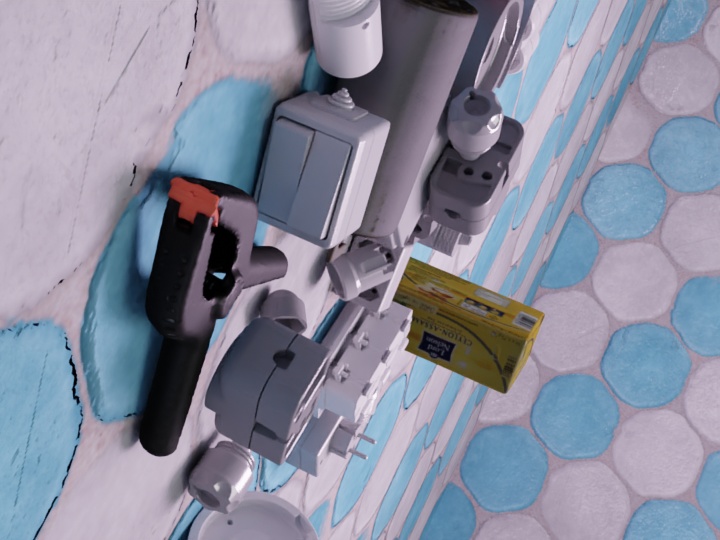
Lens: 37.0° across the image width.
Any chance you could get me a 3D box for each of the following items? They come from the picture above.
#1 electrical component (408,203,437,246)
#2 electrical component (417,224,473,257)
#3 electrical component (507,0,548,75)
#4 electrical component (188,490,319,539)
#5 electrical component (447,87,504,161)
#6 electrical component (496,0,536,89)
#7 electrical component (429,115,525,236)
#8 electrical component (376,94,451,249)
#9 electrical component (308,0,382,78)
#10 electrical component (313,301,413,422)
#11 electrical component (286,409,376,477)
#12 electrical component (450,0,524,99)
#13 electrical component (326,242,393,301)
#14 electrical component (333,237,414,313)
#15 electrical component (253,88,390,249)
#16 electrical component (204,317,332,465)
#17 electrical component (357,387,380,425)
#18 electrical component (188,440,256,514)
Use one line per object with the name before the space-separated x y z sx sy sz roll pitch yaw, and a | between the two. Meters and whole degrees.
electrical component | 0.055 -0.068 1.007 0.057 0.058 0.078 -46 152 -50
electrical component | 0.073 -0.044 1.061 0.043 0.081 0.043 -59 164 -28
electrical component | 0.166 -0.272 1.093 0.073 0.052 0.138 -57 164 -34
electrical component | -0.091 0.242 0.878 0.108 0.108 0.060 -52 166 -46
electrical component | 0.090 -0.111 0.853 0.043 0.043 0.062 -59 165 -26
electrical component | 0.132 -0.226 1.020 0.099 0.064 0.099 -59 164 -28
electrical component | 0.098 -0.080 0.910 0.095 0.054 0.059 -60 164 -24
electrical component | 0.029 -0.089 0.877 0.108 0.056 0.108 -63 166 -15
electrical component | -0.009 -0.158 0.651 0.043 0.043 0.081 -61 165 -21
electrical component | -0.001 0.080 1.025 0.121 0.063 0.078 -57 163 -33
electrical component | -0.022 0.161 1.054 0.083 0.076 0.047 -57 163 -33
electrical component | 0.091 -0.196 0.925 0.108 0.060 0.108 -59 165 -27
electrical component | 0.000 0.000 0.911 0.046 0.040 0.040 -22 150 -14
electrical component | 0.017 -0.002 0.996 0.065 0.047 0.077 -68 167 10
electrical component | -0.026 -0.070 0.693 0.061 0.062 0.096 -40 150 -61
electrical component | -0.060 0.076 0.691 0.053 0.059 0.095 -58 172 -34
electrical component | 0.000 0.155 1.200 0.035 0.035 0.061 -4 109 -74
electrical component | -0.100 0.149 0.816 0.062 0.043 0.043 -57 163 -39
